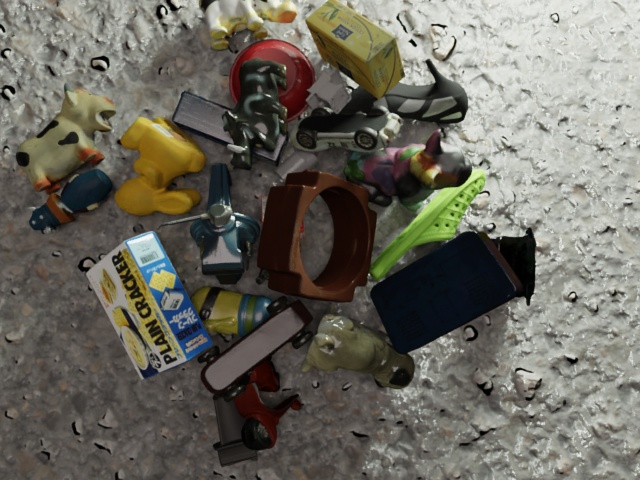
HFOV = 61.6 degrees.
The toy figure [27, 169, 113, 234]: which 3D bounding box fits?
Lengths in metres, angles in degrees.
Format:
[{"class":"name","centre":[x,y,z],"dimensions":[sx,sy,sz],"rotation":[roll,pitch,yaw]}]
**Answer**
[{"class":"toy figure","centre":[-0.442,-0.065,0.951],"dimensions":[0.154,0.057,0.064],"rotation":[-34,61,1]}]

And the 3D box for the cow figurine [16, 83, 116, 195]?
[{"class":"cow figurine","centre":[-0.444,-0.184,0.945],"dimensions":[0.195,0.085,0.127],"rotation":[-37,96,-2]}]

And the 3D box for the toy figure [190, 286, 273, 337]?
[{"class":"toy figure","centre":[-0.143,0.128,0.946],"dimensions":[0.180,0.082,0.089],"rotation":[0,62,6]}]

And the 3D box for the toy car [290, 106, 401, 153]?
[{"class":"toy car","centre":[0.041,-0.186,0.918],"dimensions":[0.202,0.056,0.073],"rotation":[7,51,31]}]

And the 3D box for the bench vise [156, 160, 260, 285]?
[{"class":"bench vise","centre":[-0.167,-0.039,0.905],"dimensions":[0.129,0.223,0.241],"rotation":[-8,61,4]}]

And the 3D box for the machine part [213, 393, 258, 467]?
[{"class":"machine part","centre":[-0.159,0.333,0.961],"dimensions":[0.084,0.039,0.138],"rotation":[-10,90,2]}]

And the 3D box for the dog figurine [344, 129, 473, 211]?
[{"class":"dog figurine","centre":[0.142,-0.120,0.895],"dimensions":[0.192,0.219,0.108],"rotation":[11,85,-2]}]

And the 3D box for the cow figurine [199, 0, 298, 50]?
[{"class":"cow figurine","centre":[-0.129,-0.415,0.970],"dimensions":[0.167,0.068,0.098],"rotation":[-17,83,-3]}]

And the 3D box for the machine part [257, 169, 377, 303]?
[{"class":"machine part","centre":[-0.002,-0.003,0.888],"dimensions":[0.087,0.201,0.201],"rotation":[6,85,43]}]

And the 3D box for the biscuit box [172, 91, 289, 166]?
[{"class":"biscuit box","centre":[-0.159,-0.199,0.964],"dimensions":[0.203,0.059,0.062],"rotation":[22,88,-2]}]

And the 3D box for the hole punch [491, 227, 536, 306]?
[{"class":"hole punch","centre":[0.325,0.048,0.971],"dimensions":[0.116,0.092,0.142],"rotation":[3,85,-32]}]

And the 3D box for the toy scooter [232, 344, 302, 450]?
[{"class":"toy scooter","centre":[-0.096,0.263,0.936],"dimensions":[0.075,0.135,0.184],"rotation":[-36,67,37]}]

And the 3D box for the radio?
[{"class":"radio","centre":[0.207,0.087,0.912],"dimensions":[0.229,0.073,0.131],"rotation":[-34,74,22]}]

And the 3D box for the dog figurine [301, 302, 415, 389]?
[{"class":"dog figurine","centre":[0.078,0.196,0.911],"dimensions":[0.191,0.172,0.121],"rotation":[23,99,6]}]

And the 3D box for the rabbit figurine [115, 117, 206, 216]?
[{"class":"rabbit figurine","centre":[-0.284,-0.110,0.947],"dimensions":[0.162,0.122,0.173],"rotation":[37,102,-10]}]

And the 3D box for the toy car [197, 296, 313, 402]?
[{"class":"toy car","centre":[-0.102,0.173,0.873],"dimensions":[0.202,0.053,0.089],"rotation":[-37,82,-13]}]

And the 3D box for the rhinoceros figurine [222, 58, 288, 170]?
[{"class":"rhinoceros figurine","centre":[-0.108,-0.211,0.899],"dimensions":[0.112,0.073,0.190],"rotation":[7,85,-4]}]

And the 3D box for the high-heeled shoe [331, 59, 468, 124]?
[{"class":"high-heeled shoe","centre":[0.143,-0.229,0.988],"dimensions":[0.249,0.086,0.145],"rotation":[-25,128,18]}]

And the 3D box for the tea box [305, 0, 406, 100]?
[{"class":"tea box","centre":[0.060,-0.329,0.922],"dimensions":[0.068,0.098,0.170],"rotation":[-43,57,-4]}]

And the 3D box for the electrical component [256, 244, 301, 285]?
[{"class":"electrical component","centre":[-0.071,0.034,0.946],"dimensions":[0.045,0.102,0.078],"rotation":[25,110,8]}]
